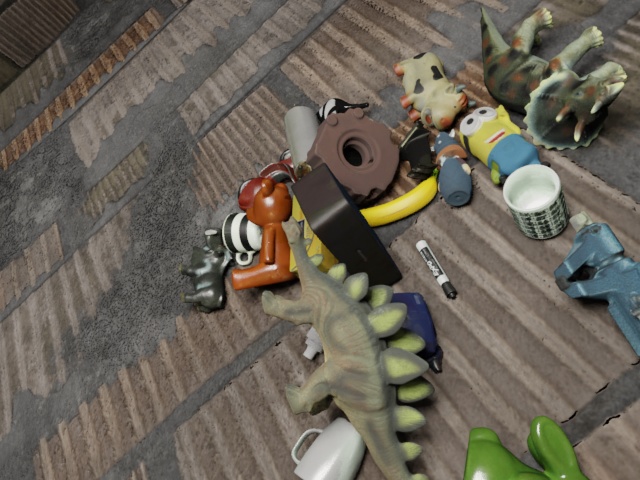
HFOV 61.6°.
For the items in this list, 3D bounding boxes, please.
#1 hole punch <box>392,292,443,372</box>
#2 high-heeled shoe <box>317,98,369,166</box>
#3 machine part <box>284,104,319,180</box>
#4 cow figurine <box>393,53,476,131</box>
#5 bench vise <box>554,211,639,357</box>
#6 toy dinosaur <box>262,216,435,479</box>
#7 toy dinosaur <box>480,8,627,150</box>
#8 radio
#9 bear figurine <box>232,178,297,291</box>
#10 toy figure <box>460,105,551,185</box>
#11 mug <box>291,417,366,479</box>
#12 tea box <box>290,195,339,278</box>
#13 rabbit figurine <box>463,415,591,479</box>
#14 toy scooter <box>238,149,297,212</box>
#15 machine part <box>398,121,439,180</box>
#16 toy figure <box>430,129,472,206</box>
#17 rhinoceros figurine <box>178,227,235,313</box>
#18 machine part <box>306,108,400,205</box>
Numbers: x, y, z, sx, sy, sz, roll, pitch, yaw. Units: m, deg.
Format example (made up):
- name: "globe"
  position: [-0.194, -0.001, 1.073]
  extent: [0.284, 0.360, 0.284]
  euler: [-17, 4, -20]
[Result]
- name: "hole punch"
  position: [0.120, 0.142, 0.846]
  extent: [0.116, 0.092, 0.142]
  euler: [-22, 49, 15]
- name: "high-heeled shoe"
  position: [0.026, -0.198, 1.126]
  extent: [0.145, 0.086, 0.249]
  euler: [-5, 58, 39]
- name: "machine part"
  position: [-0.028, -0.198, 1.117]
  extent: [0.079, 0.079, 0.243]
  euler: [-28, 49, 16]
- name: "cow figurine"
  position: [0.223, -0.290, 1.052]
  extent: [0.127, 0.085, 0.195]
  euler: [-25, 50, 26]
- name: "bench vise"
  position: [0.436, 0.029, 0.675]
  extent: [0.240, 0.128, 0.224]
  euler: [-38, 54, 31]
- name: "toy dinosaur"
  position: [0.052, 0.181, 0.749]
  extent: [0.199, 0.105, 0.471]
  euler: [-21, 85, 11]
- name: "toy dinosaur"
  position: [0.367, -0.286, 0.938]
  extent: [0.192, 0.131, 0.405]
  euler: [-44, 42, 1]
- name: "radio"
  position: [0.046, -0.015, 0.896]
  extent: [0.073, 0.229, 0.131]
  euler: [-34, 46, 6]
- name: "bear figurine"
  position: [-0.107, -0.011, 1.029]
  extent: [0.132, 0.120, 0.195]
  euler: [-14, 89, 16]
- name: "toy figure"
  position: [0.306, -0.150, 0.911]
  extent: [0.082, 0.089, 0.180]
  euler: [-24, 57, -18]
- name: "mug"
  position: [0.016, 0.322, 0.812]
  extent: [0.110, 0.080, 0.107]
  euler: [18, 62, 45]
- name: "tea box"
  position: [-0.002, -0.003, 1.007]
  extent: [0.068, 0.098, 0.169]
  euler: [-15, 57, 26]
- name: "rabbit figurine"
  position: [0.263, 0.305, 0.657]
  extent: [0.170, 0.121, 0.159]
  euler: [9, 59, 17]
- name: "toy scooter"
  position: [-0.087, -0.110, 1.144]
  extent: [0.184, 0.075, 0.135]
  euler: [-42, 48, -2]
- name: "machine part"
  position: [0.179, -0.162, 1.002]
  extent: [0.084, 0.039, 0.139]
  euler: [-49, 27, 30]
- name: "toy figure"
  position: [0.234, -0.130, 0.960]
  extent: [0.064, 0.057, 0.154]
  euler: [-14, 50, 18]
- name: "rhinoceros figurine"
  position: [-0.235, 0.059, 1.134]
  extent: [0.112, 0.073, 0.190]
  euler: [-22, 53, 22]
- name: "machine part"
  position: [0.065, -0.157, 1.006]
  extent: [0.056, 0.179, 0.179]
  euler: [-34, 33, 66]
